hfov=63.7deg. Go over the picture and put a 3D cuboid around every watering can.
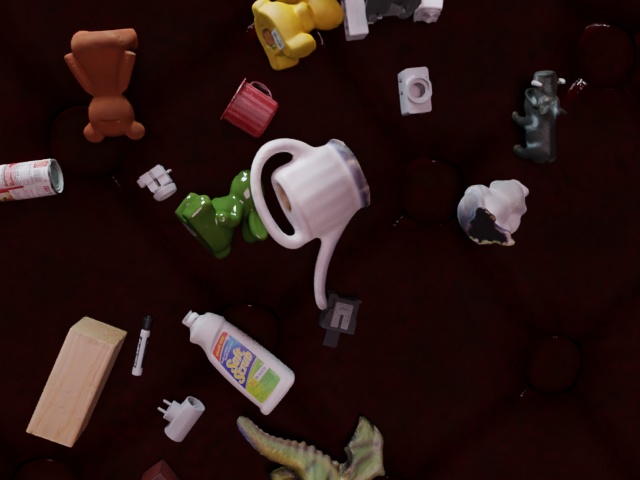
[{"bbox_3d":[0.003,-0.051,1.019,0.226,0.104,0.343,-31,108,-15],"label":"watering can"}]

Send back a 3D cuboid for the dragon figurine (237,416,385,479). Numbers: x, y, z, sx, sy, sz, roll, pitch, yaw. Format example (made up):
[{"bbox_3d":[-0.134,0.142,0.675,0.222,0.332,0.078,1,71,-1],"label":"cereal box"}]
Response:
[{"bbox_3d":[0.024,0.472,1.089,0.245,0.122,0.407,-34,101,-22],"label":"dragon figurine"}]

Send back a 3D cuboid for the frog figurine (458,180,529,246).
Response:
[{"bbox_3d":[0.368,-0.071,1.095,0.137,0.120,0.163,34,54,-2],"label":"frog figurine"}]
